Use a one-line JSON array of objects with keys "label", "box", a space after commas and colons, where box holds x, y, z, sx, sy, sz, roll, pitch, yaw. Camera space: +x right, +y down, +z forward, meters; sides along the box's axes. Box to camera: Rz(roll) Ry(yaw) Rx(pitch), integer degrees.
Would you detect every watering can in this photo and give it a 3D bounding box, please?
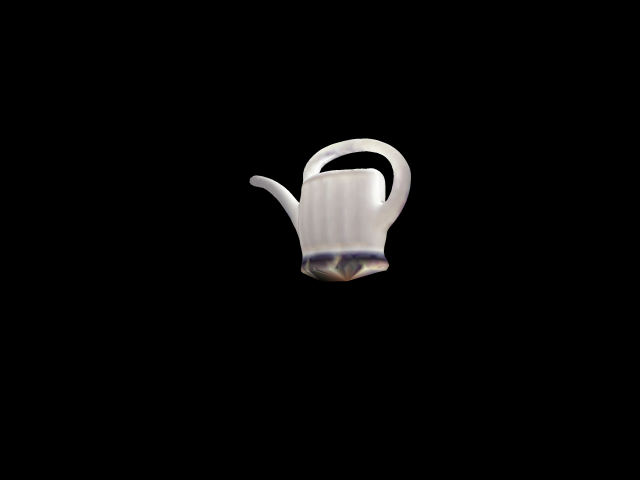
[{"label": "watering can", "box": [0.003, -0.043, 0.850, 0.346, 0.226, 0.103, -8, -13, 42]}]
